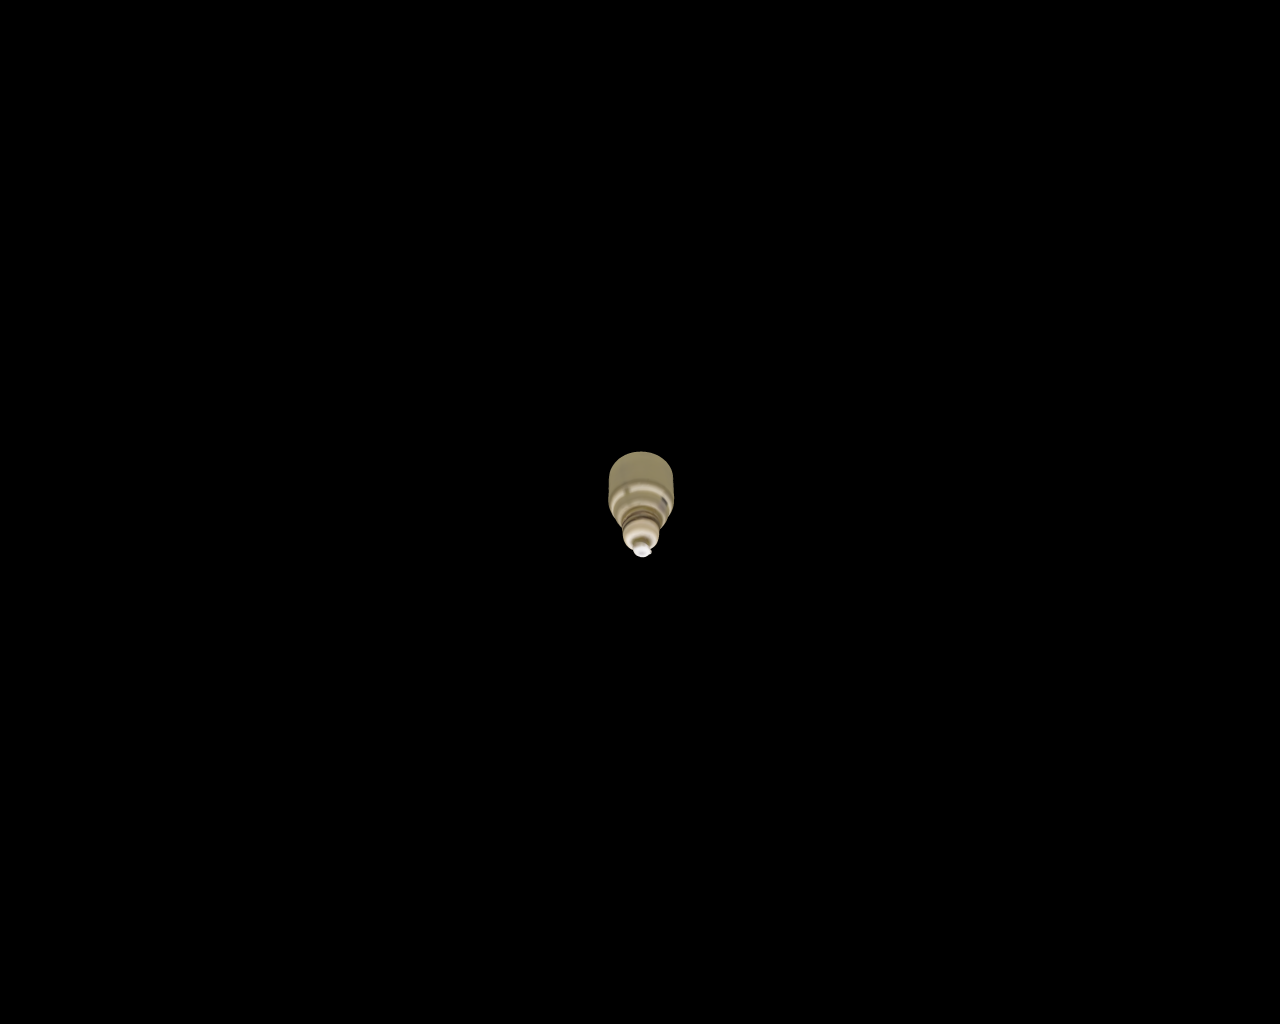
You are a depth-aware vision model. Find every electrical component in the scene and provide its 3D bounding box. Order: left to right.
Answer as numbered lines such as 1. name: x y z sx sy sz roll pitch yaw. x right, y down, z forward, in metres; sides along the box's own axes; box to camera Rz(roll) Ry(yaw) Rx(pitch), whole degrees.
1. electrical component: 0.001 -0.003 0.650 0.040 0.040 0.078 0 43 0
